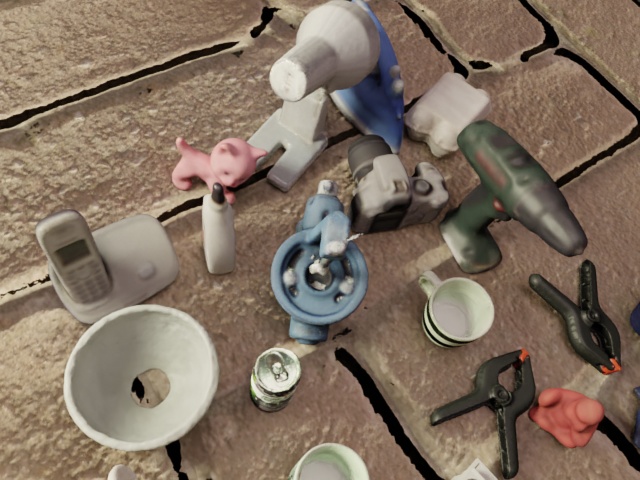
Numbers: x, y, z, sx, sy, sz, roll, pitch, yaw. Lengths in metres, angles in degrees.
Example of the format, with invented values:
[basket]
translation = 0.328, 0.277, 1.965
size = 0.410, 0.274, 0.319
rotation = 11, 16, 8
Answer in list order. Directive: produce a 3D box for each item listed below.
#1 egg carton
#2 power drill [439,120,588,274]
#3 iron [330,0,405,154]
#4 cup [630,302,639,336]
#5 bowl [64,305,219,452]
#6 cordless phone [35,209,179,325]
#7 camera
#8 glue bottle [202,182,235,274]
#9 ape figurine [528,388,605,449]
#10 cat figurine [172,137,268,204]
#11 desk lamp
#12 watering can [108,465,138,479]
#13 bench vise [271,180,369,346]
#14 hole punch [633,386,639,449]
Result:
[egg carton]
translation = 0.212, -0.210, 0.948
size = 0.107, 0.069, 0.150
rotation = 37, 62, 10
[power drill]
translation = 0.247, -0.039, 0.785
size = 0.076, 0.208, 0.229
rotation = -18, 67, -19
[iron]
translation = 0.086, -0.277, 0.918
size = 0.119, 0.141, 0.258
rotation = -18, 67, -19
[cup]
translation = 0.493, 0.118, 0.814
size = 0.091, 0.095, 0.118
rotation = 11, 61, -5
[bowl]
translation = -0.202, 0.165, 0.668
size = 0.167, 0.074, 0.167
rotation = 5, 62, -8
[cordless phone]
translation = -0.248, 0.011, 0.677
size = 0.148, 0.185, 0.094
rotation = -32, 72, -24
[camera]
translation = 0.105, -0.094, 0.849
size = 0.143, 0.101, 0.136
rotation = -10, 65, -15
[glue bottle]
translation = -0.129, -0.023, 0.725
size = 0.037, 0.173, 0.078
rotation = -11, 65, -16
[ape figurine]
translation = 0.324, 0.222, 0.728
size = 0.076, 0.092, 0.077
rotation = -4, 63, -13
[cat figurine]
translation = -0.142, -0.110, 0.800
size = 0.128, 0.117, 0.067
rotation = 18, 61, -1
[desk lamp]
translation = -0.016, -0.210, 0.822
size = 0.118, 0.213, 0.203
rotation = 32, 61, 7
[watering can]
translation = -0.257, 0.272, 0.532
size = 0.101, 0.194, 0.173
rotation = 36, 62, 9
[bench vise]
translation = -0.005, 0.004, 0.707
size = 0.122, 0.219, 0.207
rotation = -7, 64, -14
[hole punch]
translation = 0.481, 0.239, 0.750
size = 0.108, 0.091, 0.101
rotation = 26, 61, 4
